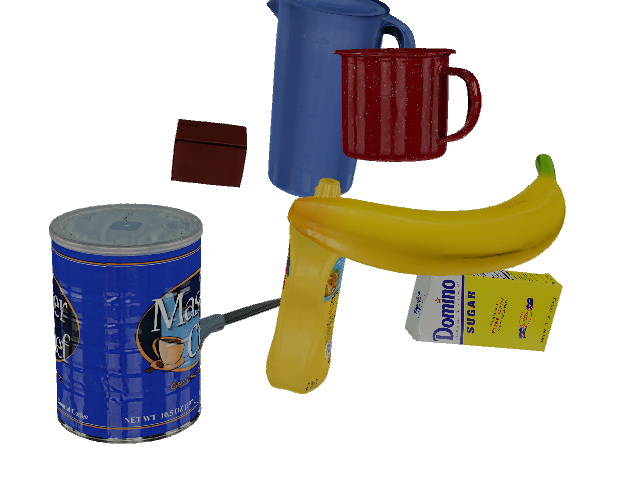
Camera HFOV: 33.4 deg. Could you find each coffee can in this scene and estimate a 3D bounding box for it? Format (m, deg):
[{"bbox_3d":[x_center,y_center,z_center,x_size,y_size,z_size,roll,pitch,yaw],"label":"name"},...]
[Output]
[{"bbox_3d":[-0.134,0.055,0.742,0.103,0.140,0.103,2,17,-1],"label":"coffee can"}]

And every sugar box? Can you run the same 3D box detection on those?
[{"bbox_3d":[0.199,0.081,1.303,0.176,0.093,0.048,5,19,-19],"label":"sugar box"}]

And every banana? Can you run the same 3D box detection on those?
[{"bbox_3d":[0.077,-0.008,0.619,0.197,0.037,0.070,-10,43,-32],"label":"banana"}]

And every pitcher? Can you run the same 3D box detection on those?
[{"bbox_3d":[0.012,-0.176,1.297,0.144,0.243,0.149,-5,28,-26],"label":"pitcher"}]

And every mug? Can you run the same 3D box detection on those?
[{"bbox_3d":[0.067,-0.104,0.814,0.117,0.081,0.093,6,13,28],"label":"mug"}]

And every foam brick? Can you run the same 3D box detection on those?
[{"bbox_3d":[-0.121,-0.095,1.162,0.078,0.051,0.053,6,30,-6],"label":"foam brick"}]

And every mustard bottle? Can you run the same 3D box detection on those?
[{"bbox_3d":[-0.007,0.036,0.973,0.058,0.192,0.096,13,20,9],"label":"mustard bottle"}]

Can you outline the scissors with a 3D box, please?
[{"bbox_3d":[-0.114,0.100,1.149,0.201,0.016,0.096,-7,31,-24],"label":"scissors"}]
